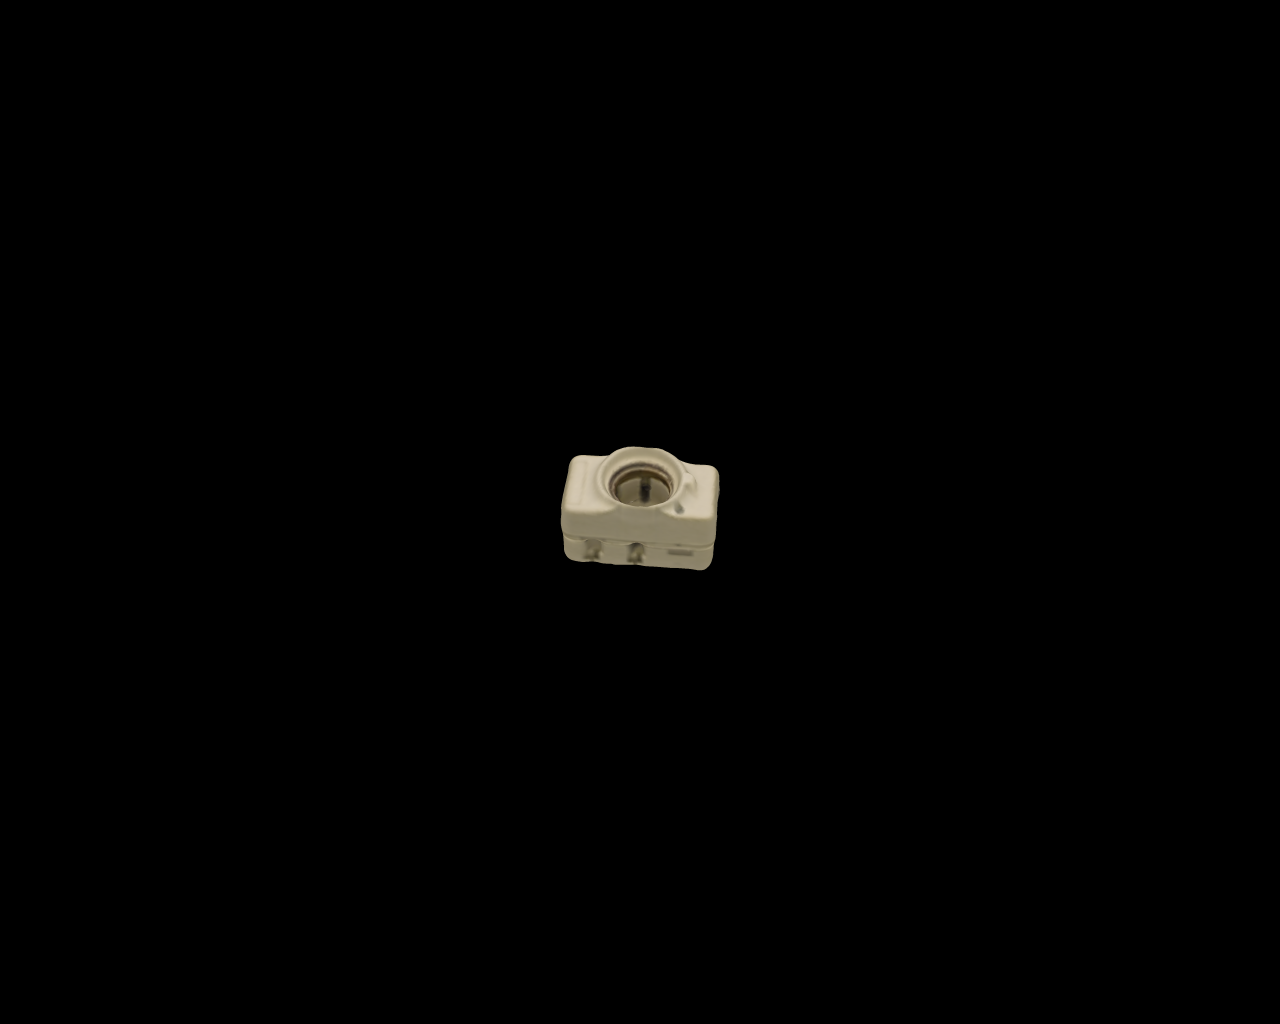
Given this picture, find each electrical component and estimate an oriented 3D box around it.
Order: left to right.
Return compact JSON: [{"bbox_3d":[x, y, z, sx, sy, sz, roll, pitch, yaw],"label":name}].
[{"bbox_3d":[0.001,-0.003,0.650,0.089,0.050,0.055,4,-43,4],"label":"electrical component"}]
